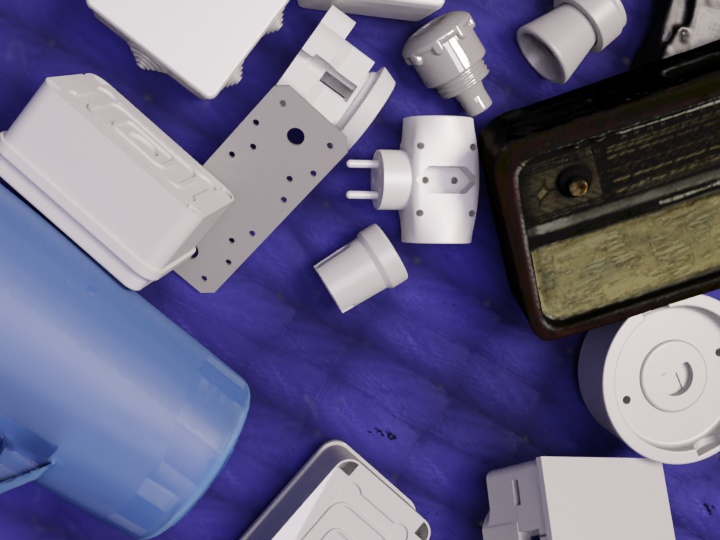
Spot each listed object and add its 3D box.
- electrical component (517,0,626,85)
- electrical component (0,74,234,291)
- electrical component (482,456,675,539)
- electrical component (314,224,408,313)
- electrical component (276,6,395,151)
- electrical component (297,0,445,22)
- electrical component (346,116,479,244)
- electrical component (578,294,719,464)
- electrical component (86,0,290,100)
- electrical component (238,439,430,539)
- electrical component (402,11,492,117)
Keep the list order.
[{"bbox_3d":[0.134,-0.151,0.678,0.055,0.045,0.045,-41,101,-8],"label":"electrical component"},{"bbox_3d":[-0.136,-0.050,0.595,0.113,0.078,0.057,41,105,-2],"label":"electrical component"},{"bbox_3d":[0.141,0.212,0.653,0.105,0.060,0.186,8,68,-34],"label":"electrical component"},{"bbox_3d":[0.000,0.000,0.661,0.046,0.040,0.040,-32,100,-4],"label":"electrical component"},{"bbox_3d":[-0.017,-0.108,0.641,0.057,0.058,0.078,35,85,-10],"label":"electrical component"},{"bbox_3d":[0.002,-0.187,0.637,0.096,0.061,0.061,4,93,-13],"label":"electrical component"},{"bbox_3d":[0.030,-0.055,0.661,0.079,0.043,0.077,0,93,-12],"label":"electrical component"},{"bbox_3d":[0.194,0.066,0.697,0.108,0.060,0.108,-1,94,-13],"label":"electrical component"},{"bbox_3d":[-0.097,-0.157,0.623,0.100,0.048,0.099,38,85,-12],"label":"electrical component"},{"bbox_3d":[-0.023,0.170,0.656,0.078,0.057,0.113,43,84,-12],"label":"electrical component"},{"bbox_3d":[0.059,-0.125,0.664,0.048,0.048,0.062,-37,107,-8],"label":"electrical component"}]
